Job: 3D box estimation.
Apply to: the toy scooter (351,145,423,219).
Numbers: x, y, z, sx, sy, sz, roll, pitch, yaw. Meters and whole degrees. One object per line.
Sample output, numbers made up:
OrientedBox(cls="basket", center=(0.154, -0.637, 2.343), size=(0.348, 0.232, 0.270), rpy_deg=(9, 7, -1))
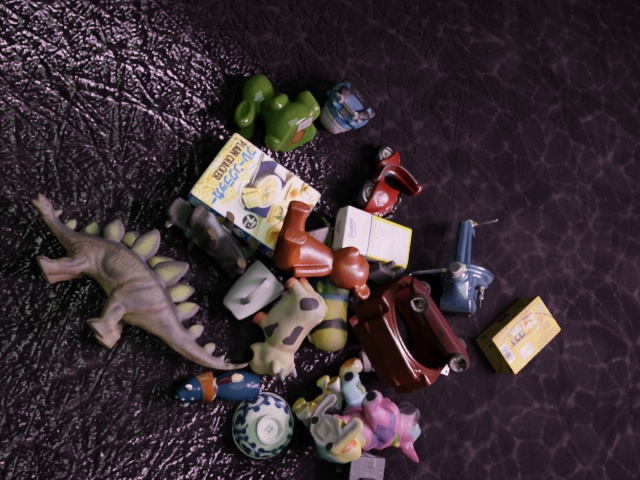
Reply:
OrientedBox(cls="toy scooter", center=(0.155, -0.112, 1.183), size=(0.135, 0.075, 0.184), rpy_deg=(32, 66, -11))

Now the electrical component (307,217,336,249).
OrientedBox(cls="electrical component", center=(-0.003, -0.002, 1.122), size=(0.102, 0.045, 0.078), rpy_deg=(-23, 103, -21))

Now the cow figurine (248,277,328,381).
OrientedBox(cls="cow figurine", center=(-0.063, 0.178, 1.020), size=(0.127, 0.085, 0.195), rpy_deg=(44, 99, 22))

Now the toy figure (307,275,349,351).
OrientedBox(cls="toy figure", center=(0.019, 0.131, 1.076), size=(0.082, 0.089, 0.180), rpy_deg=(10, 78, -9))

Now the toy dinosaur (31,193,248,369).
OrientedBox(cls="toy dinosaur", center=(-0.329, 0.094, 0.959), size=(0.198, 0.105, 0.471), rpy_deg=(-43, 99, -25))

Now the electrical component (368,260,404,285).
OrientedBox(cls="electrical component", center=(0.127, 0.072, 1.139), size=(0.063, 0.094, 0.021), rpy_deg=(33, 39, -45))

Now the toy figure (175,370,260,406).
OrientedBox(cls="toy figure", center=(-0.189, 0.273, 0.991), size=(0.154, 0.058, 0.064), rpy_deg=(4, 99, -21))

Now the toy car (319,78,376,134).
OrientedBox(cls="toy car", center=(0.051, -0.275, 1.160), size=(0.103, 0.162, 0.109), rpy_deg=(-38, 103, 22))

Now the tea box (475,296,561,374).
OrientedBox(cls="tea box", center=(0.449, 0.214, 1.218), size=(0.170, 0.068, 0.098), rpy_deg=(-33, 91, -23))

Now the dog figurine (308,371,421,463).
OrientedBox(cls="dog figurine", center=(0.099, 0.363, 1.006), size=(0.191, 0.109, 0.219), rpy_deg=(-48, 123, -16))

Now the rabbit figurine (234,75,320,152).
OrientedBox(cls="rabbit figurine", center=(-0.107, -0.263, 1.120), size=(0.159, 0.121, 0.170), rpy_deg=(-38, 75, -15))

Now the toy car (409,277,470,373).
OrientedBox(cls="toy car", center=(0.223, 0.165, 1.030), size=(0.053, 0.089, 0.202), rpy_deg=(-32, 97, 21))

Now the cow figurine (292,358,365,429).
OrientedBox(cls="cow figurine", center=(0.034, 0.313, 1.055), size=(0.167, 0.068, 0.098), rpy_deg=(-38, 99, -18))

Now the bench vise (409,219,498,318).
OrientedBox(cls="bench vise", center=(0.302, 0.053, 1.147), size=(0.223, 0.129, 0.240), rpy_deg=(43, 53, -47))

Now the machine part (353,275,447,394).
OrientedBox(cls="machine part", center=(0.170, 0.184, 1.072), size=(0.201, 0.087, 0.201), rpy_deg=(-26, 86, -54))

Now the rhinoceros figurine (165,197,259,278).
OrientedBox(cls="rhinoceros figurine", center=(-0.207, -0.009, 1.022), size=(0.190, 0.112, 0.073), rpy_deg=(44, 52, -19))

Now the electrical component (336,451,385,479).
OrientedBox(cls="electrical component", center=(0.083, 0.433, 1.020), size=(0.075, 0.119, 0.047), rpy_deg=(11, 76, -14))

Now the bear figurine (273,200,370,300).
OrientedBox(cls="bear figurine", center=(0.015, 0.026, 1.003), size=(0.196, 0.131, 0.120), rpy_deg=(17, 43, -5))

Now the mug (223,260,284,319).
OrientedBox(cls="mug", center=(-0.130, 0.104, 1.027), size=(0.107, 0.110, 0.080), rpy_deg=(-42, 103, -9))
